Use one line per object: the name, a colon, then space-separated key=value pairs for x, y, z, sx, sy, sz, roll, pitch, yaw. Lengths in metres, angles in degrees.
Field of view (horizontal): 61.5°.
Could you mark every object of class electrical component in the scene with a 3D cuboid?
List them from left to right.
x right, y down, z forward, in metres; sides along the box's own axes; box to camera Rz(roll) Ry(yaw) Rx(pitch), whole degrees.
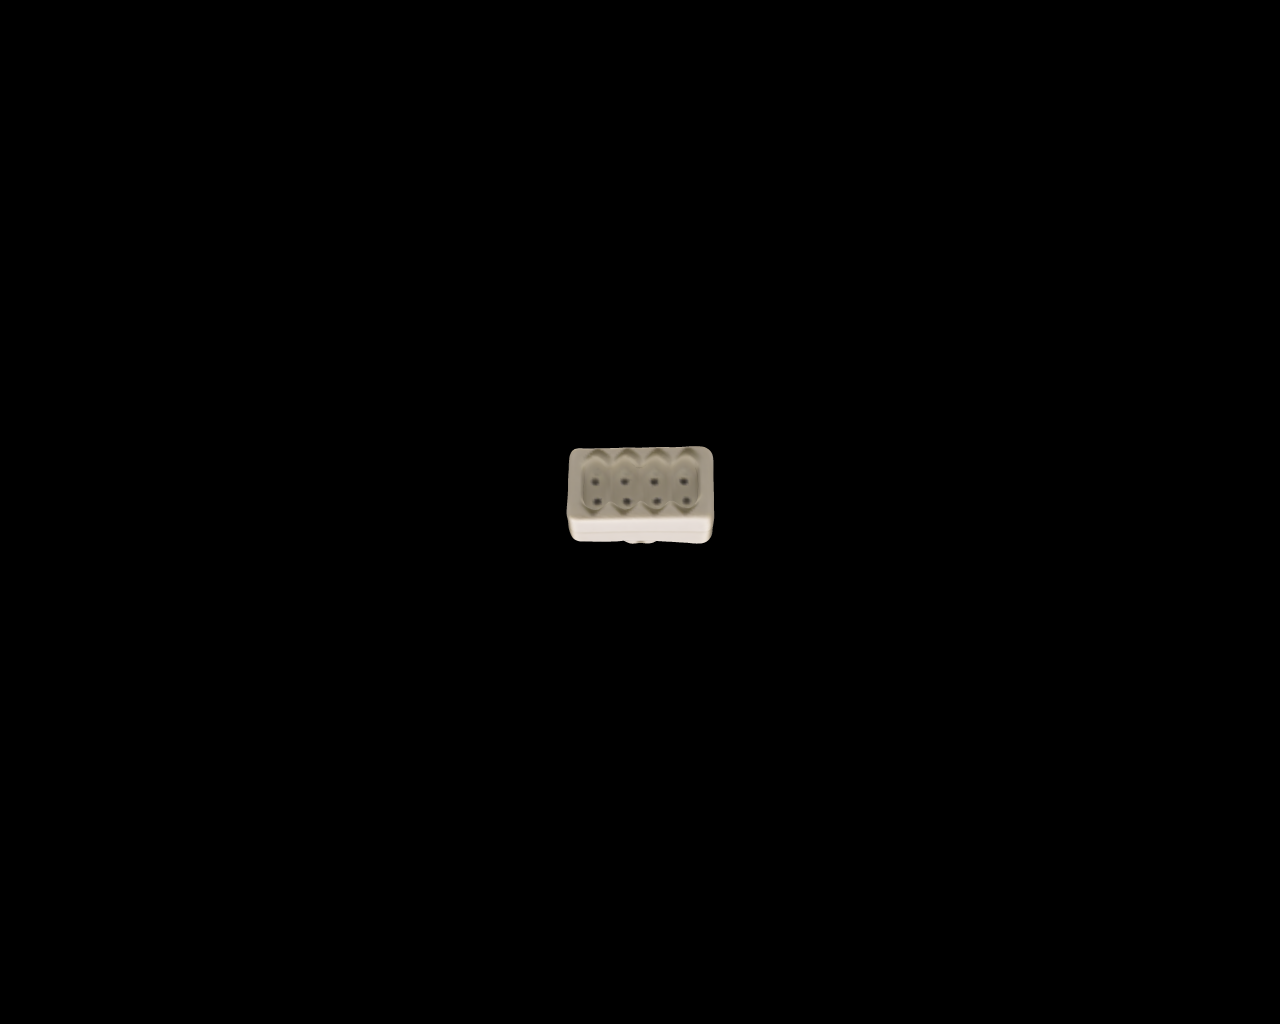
electrical component: x=0.001 y=-0.003 z=0.650 sx=0.083 sy=0.047 sz=0.075 roll=0 pitch=-23 yaw=0
